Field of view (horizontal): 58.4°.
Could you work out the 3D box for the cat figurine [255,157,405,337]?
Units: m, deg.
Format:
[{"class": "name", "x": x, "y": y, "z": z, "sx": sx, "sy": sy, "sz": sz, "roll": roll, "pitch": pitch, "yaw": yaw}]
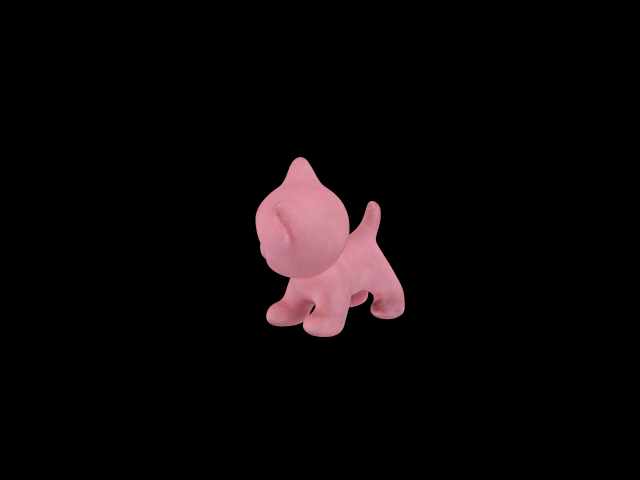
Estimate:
[{"class": "cat figurine", "x": 0.004, "y": 0.001, "z": 0.400, "sx": 0.067, "sy": 0.118, "sz": 0.128, "roll": 8, "pitch": 12, "yaw": 43}]
